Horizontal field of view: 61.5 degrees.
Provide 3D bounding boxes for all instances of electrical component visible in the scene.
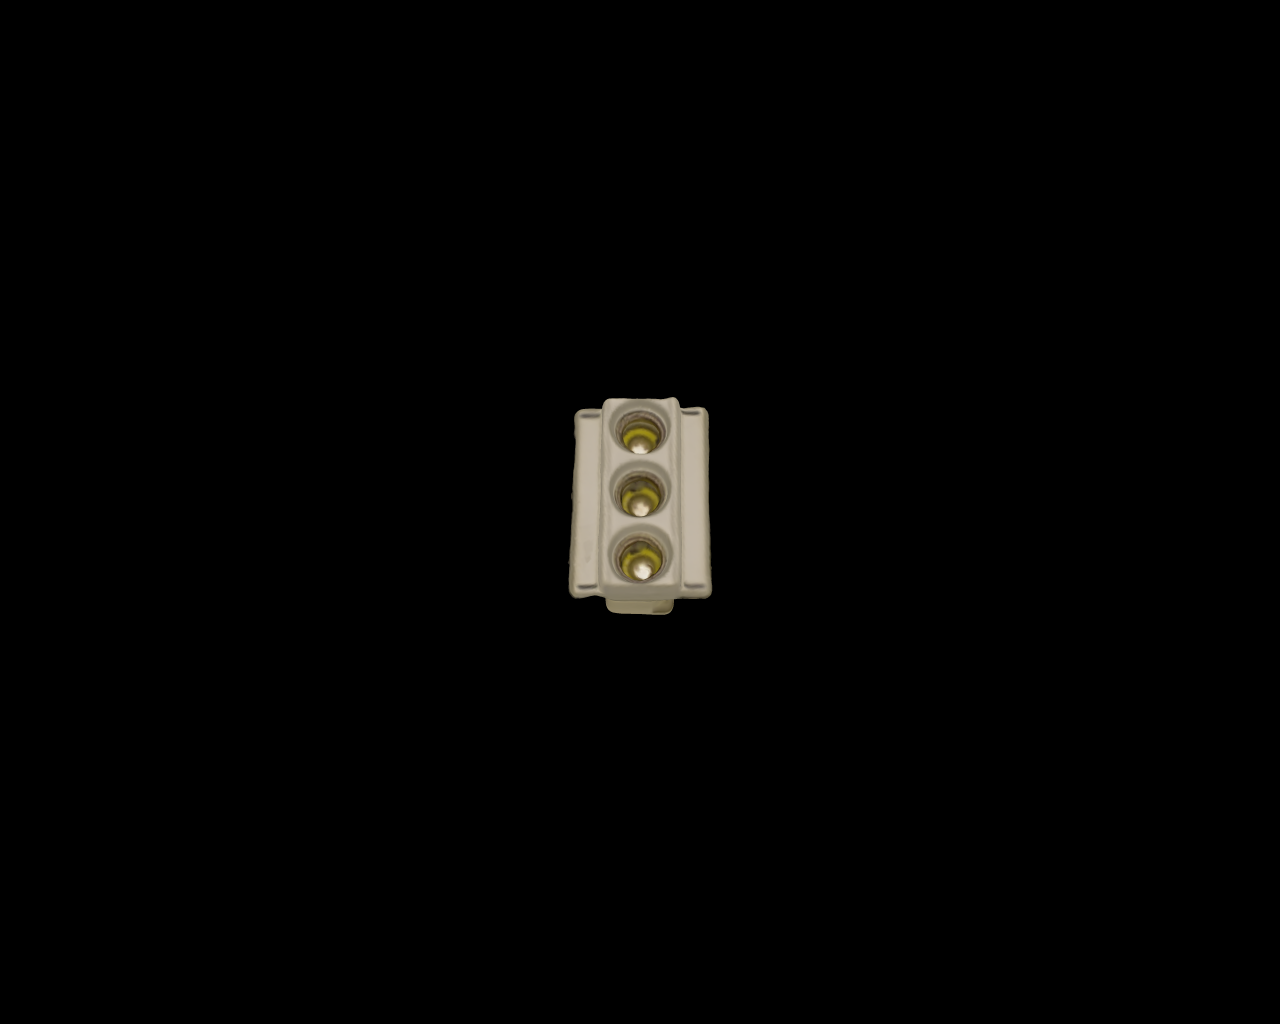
[{"bbox_3d":[0.001,-0.003,0.650,0.079,0.121,0.063,0,-24,0],"label":"electrical component"}]
